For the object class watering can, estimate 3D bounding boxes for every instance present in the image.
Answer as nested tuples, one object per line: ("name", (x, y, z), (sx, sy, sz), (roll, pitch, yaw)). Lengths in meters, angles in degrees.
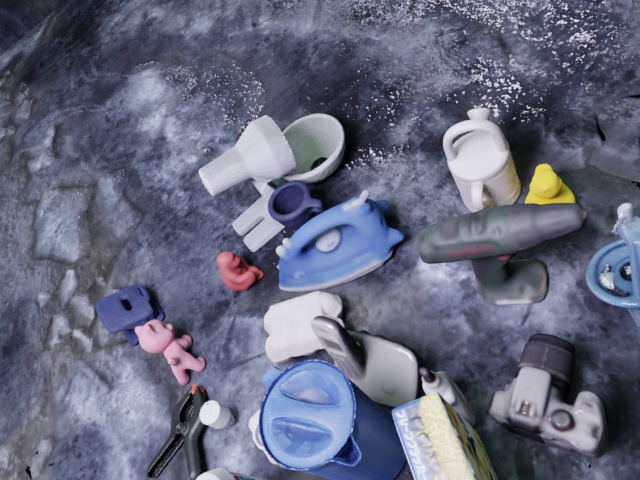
("watering can", (0.259, -0.137, 0.939), (0.100, 0.195, 0.172), (-24, 52, 14))

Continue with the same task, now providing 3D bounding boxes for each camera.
("camera", (0.309, 0.198, 0.762), (0.142, 0.101, 0.137), (10, 66, 33))

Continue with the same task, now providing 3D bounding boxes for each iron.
("iron", (0.009, 0.004, 1.022), (0.258, 0.142, 0.118), (-29, 51, 10))

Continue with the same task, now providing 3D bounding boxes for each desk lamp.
("desk lamp", (-0.125, -0.112, 1.122), (0.203, 0.214, 0.117), (-42, 50, 0))

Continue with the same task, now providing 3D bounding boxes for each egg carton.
("egg carton", (-0.027, 0.152, 0.997), (0.150, 0.070, 0.107), (-20, 53, 17))

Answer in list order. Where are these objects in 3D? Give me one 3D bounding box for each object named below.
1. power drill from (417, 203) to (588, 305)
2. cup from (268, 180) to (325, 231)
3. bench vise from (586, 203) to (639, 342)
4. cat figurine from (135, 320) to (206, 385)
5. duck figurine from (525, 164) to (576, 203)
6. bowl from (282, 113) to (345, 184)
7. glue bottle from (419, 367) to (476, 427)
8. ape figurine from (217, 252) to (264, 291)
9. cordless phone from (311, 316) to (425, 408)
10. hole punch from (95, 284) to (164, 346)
("power drill", (0.267, 0.019, 0.827), (0.229, 0.209, 0.075), (-6, 58, 26))
("cup", (-0.030, -0.055, 1.111), (0.117, 0.095, 0.092), (6, 64, 31))
("bench vise", (0.422, 0.054, 0.712), (0.121, 0.220, 0.206), (-39, 50, 2))
("cat figurine", (-0.292, 0.200, 1.080), (0.067, 0.118, 0.127), (-45, 50, -3))
("duck figurine", (0.362, -0.072, 0.912), (0.077, 0.086, 0.104), (-10, 57, 24))
("bowl", (-0.014, -0.176, 1.192), (0.167, 0.075, 0.167), (-14, 55, 21))
("glue bottle", (0.167, 0.208, 0.786), (0.037, 0.174, 0.078), (-35, 50, 5))
("ape figurine", (-0.166, 0.054, 1.120), (0.076, 0.092, 0.077), (-30, 51, 10))
("cordless phone", (0.069, 0.175, 0.853), (0.147, 0.186, 0.094), (8, 65, 32))
("hole punch", (-0.396, 0.145, 1.189), (0.101, 0.091, 0.108), (-45, 50, -3))
